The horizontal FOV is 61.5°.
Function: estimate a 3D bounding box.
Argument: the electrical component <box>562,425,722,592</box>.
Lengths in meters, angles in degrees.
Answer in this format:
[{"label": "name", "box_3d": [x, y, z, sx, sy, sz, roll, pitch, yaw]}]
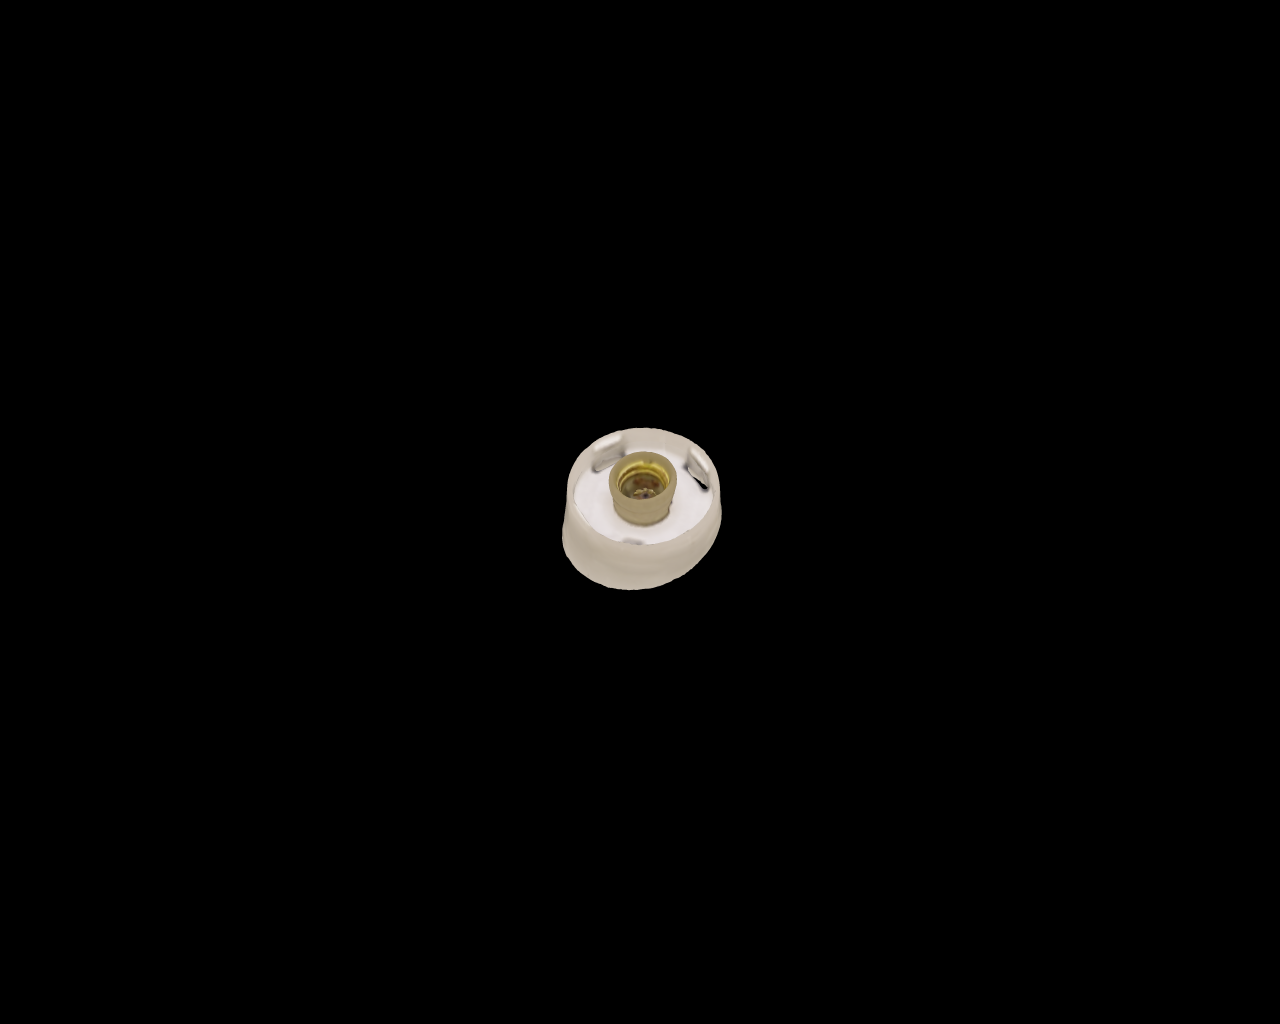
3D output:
[{"label": "electrical component", "box_3d": [0.001, -0.003, 0.650, 0.099, 0.099, 0.064, 0, -37, 0]}]
